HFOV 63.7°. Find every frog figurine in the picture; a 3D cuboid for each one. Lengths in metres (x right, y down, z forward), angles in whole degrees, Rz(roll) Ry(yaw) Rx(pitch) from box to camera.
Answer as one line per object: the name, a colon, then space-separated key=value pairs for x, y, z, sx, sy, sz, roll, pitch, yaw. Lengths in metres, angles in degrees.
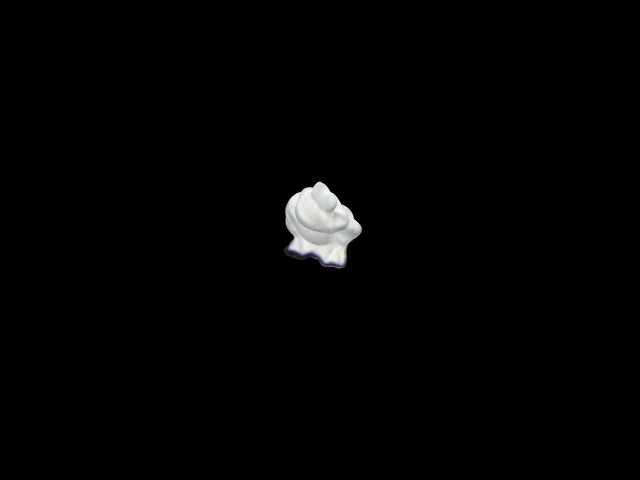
frog figurine: x=0.003 y=-0.043 z=0.850 sx=0.139 sy=0.155 sz=0.124 roll=31 pitch=50 yaw=30
